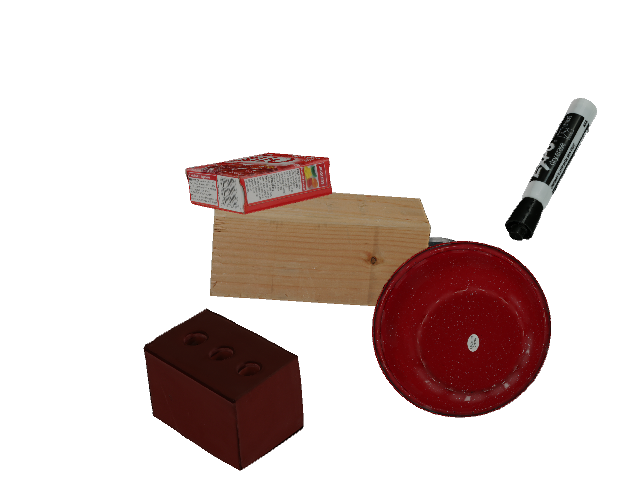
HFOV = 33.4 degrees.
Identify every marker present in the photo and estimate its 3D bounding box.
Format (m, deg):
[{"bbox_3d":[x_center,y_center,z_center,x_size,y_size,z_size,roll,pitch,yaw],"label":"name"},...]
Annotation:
[{"bbox_3d":[0.154,-0.047,0.713,0.020,0.121,0.020,25,-28,14],"label":"marker"}]

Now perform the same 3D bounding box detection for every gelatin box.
[{"bbox_3d":[-0.046,-0.043,0.769,0.073,0.030,0.089,-14,14,-30],"label":"gelatin box"}]

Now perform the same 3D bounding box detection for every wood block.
[{"bbox_3d":[-0.003,0.006,1.061,0.206,0.091,0.090,4,20,-4],"label":"wood block"}]

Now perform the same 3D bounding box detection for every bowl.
[{"bbox_3d":[0.127,0.083,0.933,0.162,0.162,0.055,0,6,-1],"label":"bowl"}]

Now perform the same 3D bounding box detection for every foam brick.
[{"bbox_3d":[-0.055,0.084,0.613,0.078,0.051,0.052,23,37,35],"label":"foam brick"}]

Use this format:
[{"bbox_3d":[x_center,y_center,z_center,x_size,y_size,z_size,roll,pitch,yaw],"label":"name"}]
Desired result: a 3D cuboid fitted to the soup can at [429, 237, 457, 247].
[{"bbox_3d":[0.142,0.056,1.321,0.068,0.102,0.068,1,25,-1],"label":"soup can"}]
